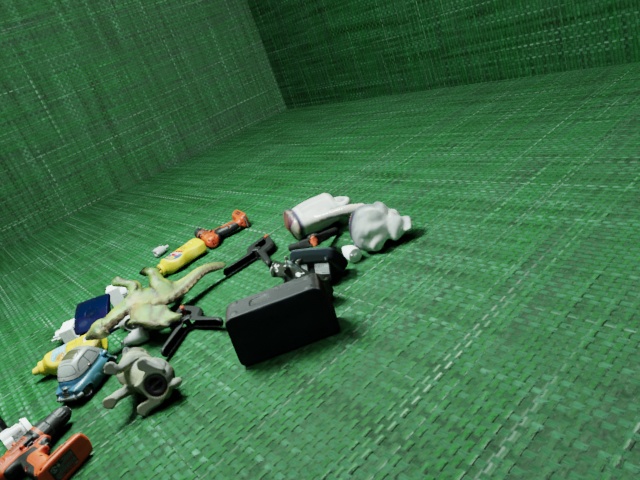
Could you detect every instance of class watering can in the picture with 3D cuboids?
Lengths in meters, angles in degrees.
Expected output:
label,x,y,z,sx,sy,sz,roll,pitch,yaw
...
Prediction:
label,x,y,z,sx,sy,sz,roll,pitch,yaw
watering can,0.005,-0.081,1.608,0.225,0.103,0.349,-26,13,-12

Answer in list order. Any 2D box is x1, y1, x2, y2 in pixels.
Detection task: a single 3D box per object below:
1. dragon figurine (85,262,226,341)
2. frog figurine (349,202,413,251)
label,x,y,z,sx,sy,sz,roll,pitch,yaw
dragon figurine,-0.434,0.173,1.411,0.412,0.119,0.247,-18,34,-16
frog figurine,0.164,-0.034,1.391,0.159,0.120,0.140,2,63,28
